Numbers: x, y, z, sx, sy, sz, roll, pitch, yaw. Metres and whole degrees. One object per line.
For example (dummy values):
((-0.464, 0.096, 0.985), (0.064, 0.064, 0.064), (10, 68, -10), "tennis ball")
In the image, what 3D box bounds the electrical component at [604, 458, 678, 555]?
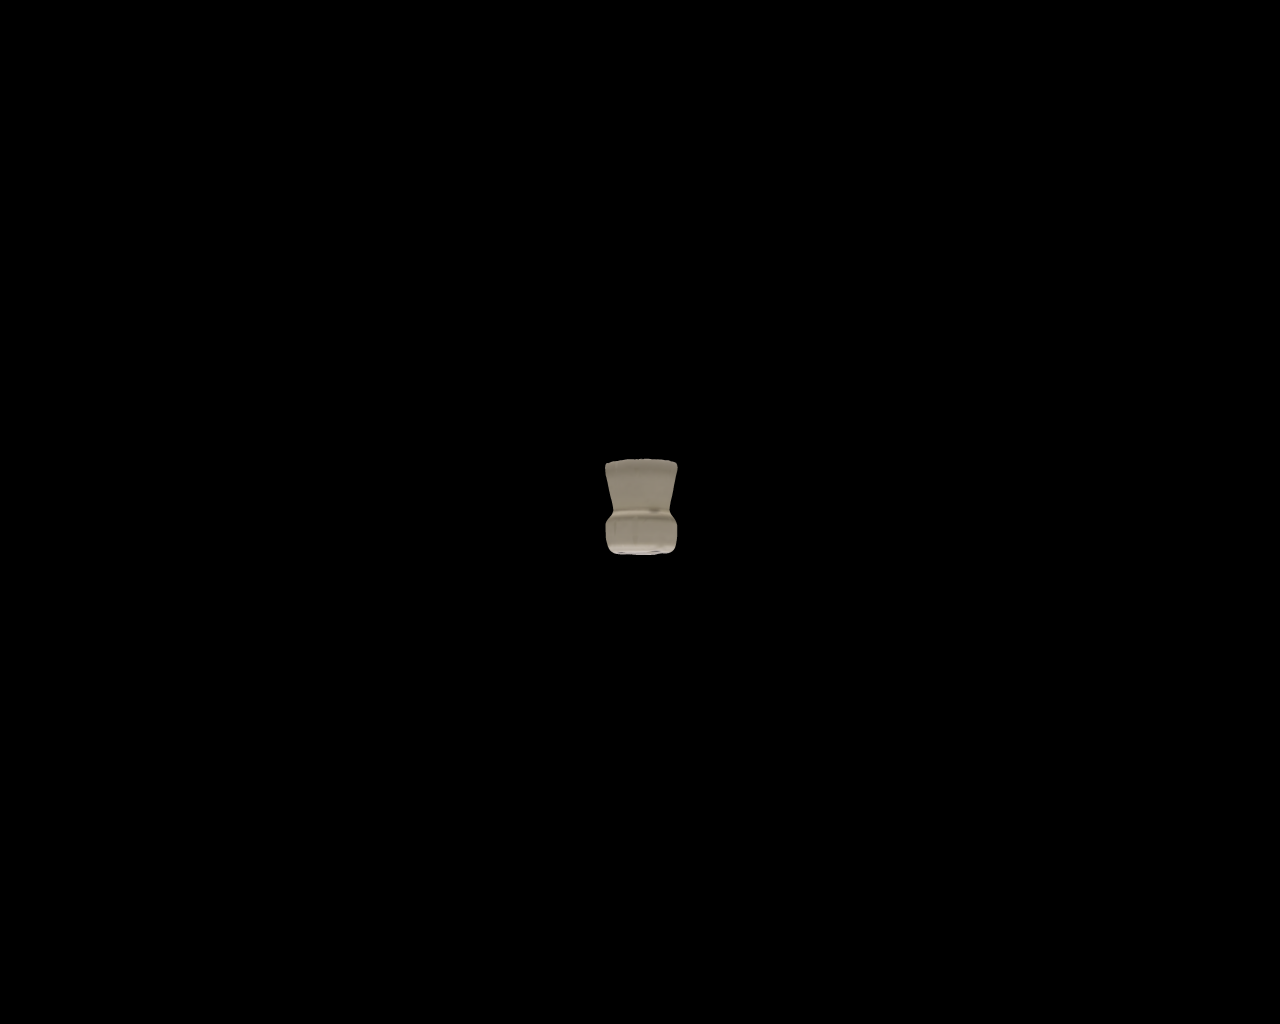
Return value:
((0.001, -0.003, 0.650), (0.045, 0.055, 0.045), (0, -5, 0), "electrical component")
